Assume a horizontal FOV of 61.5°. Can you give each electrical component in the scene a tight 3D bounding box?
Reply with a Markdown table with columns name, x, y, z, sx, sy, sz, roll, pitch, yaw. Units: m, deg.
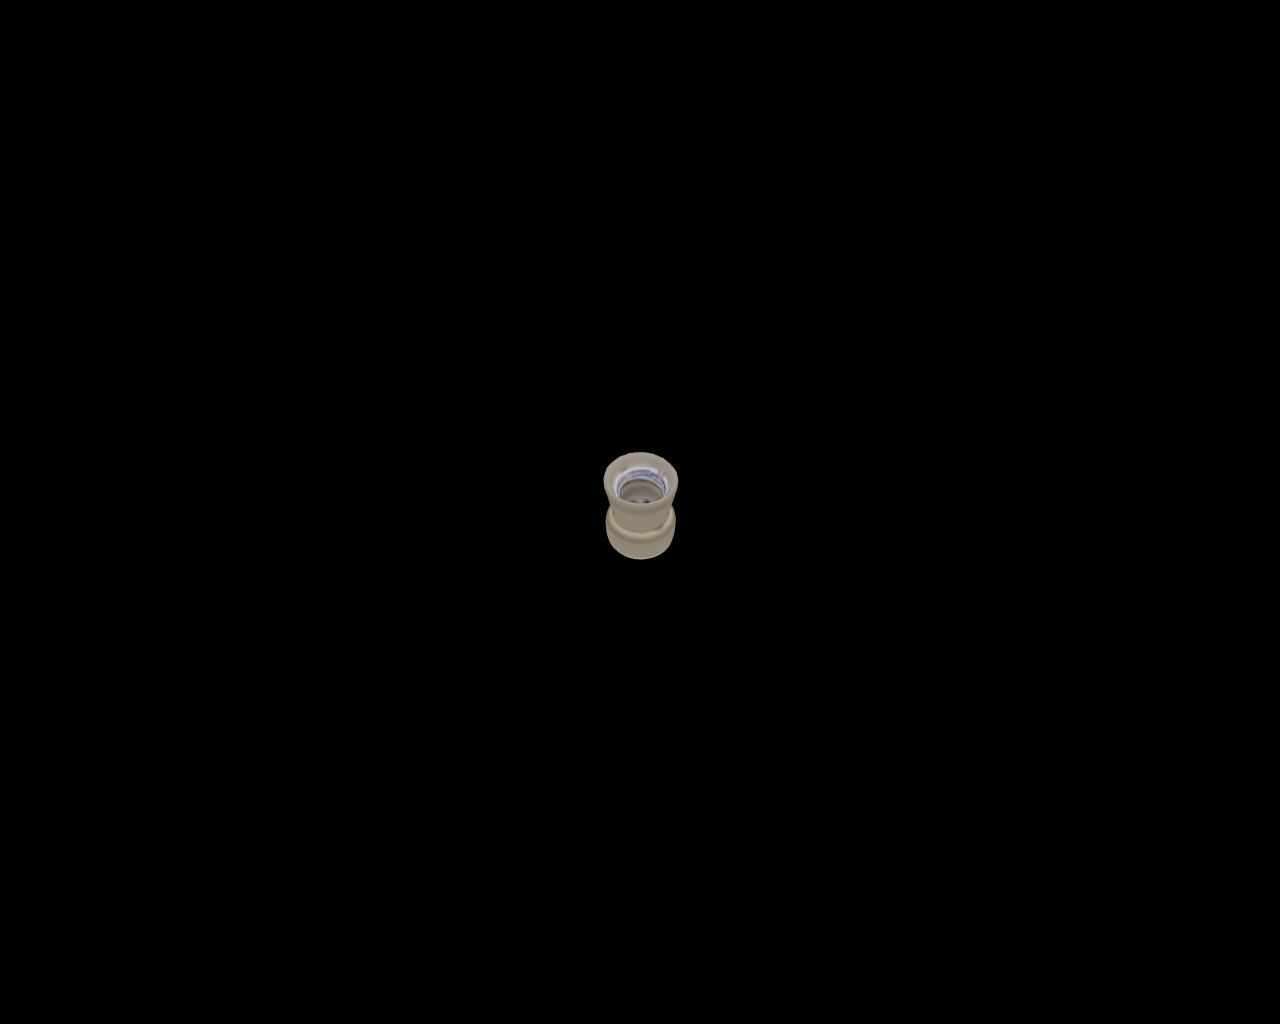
| name | x | y | z | sx | sy | sz | roll | pitch | yaw |
| --- | --- | --- | --- | --- | --- | --- | --- | --- | --- |
| electrical component | 0.001 | -0.003 | 0.650 | 0.045 | 0.045 | 0.055 | 0 | -40 | 0 |
